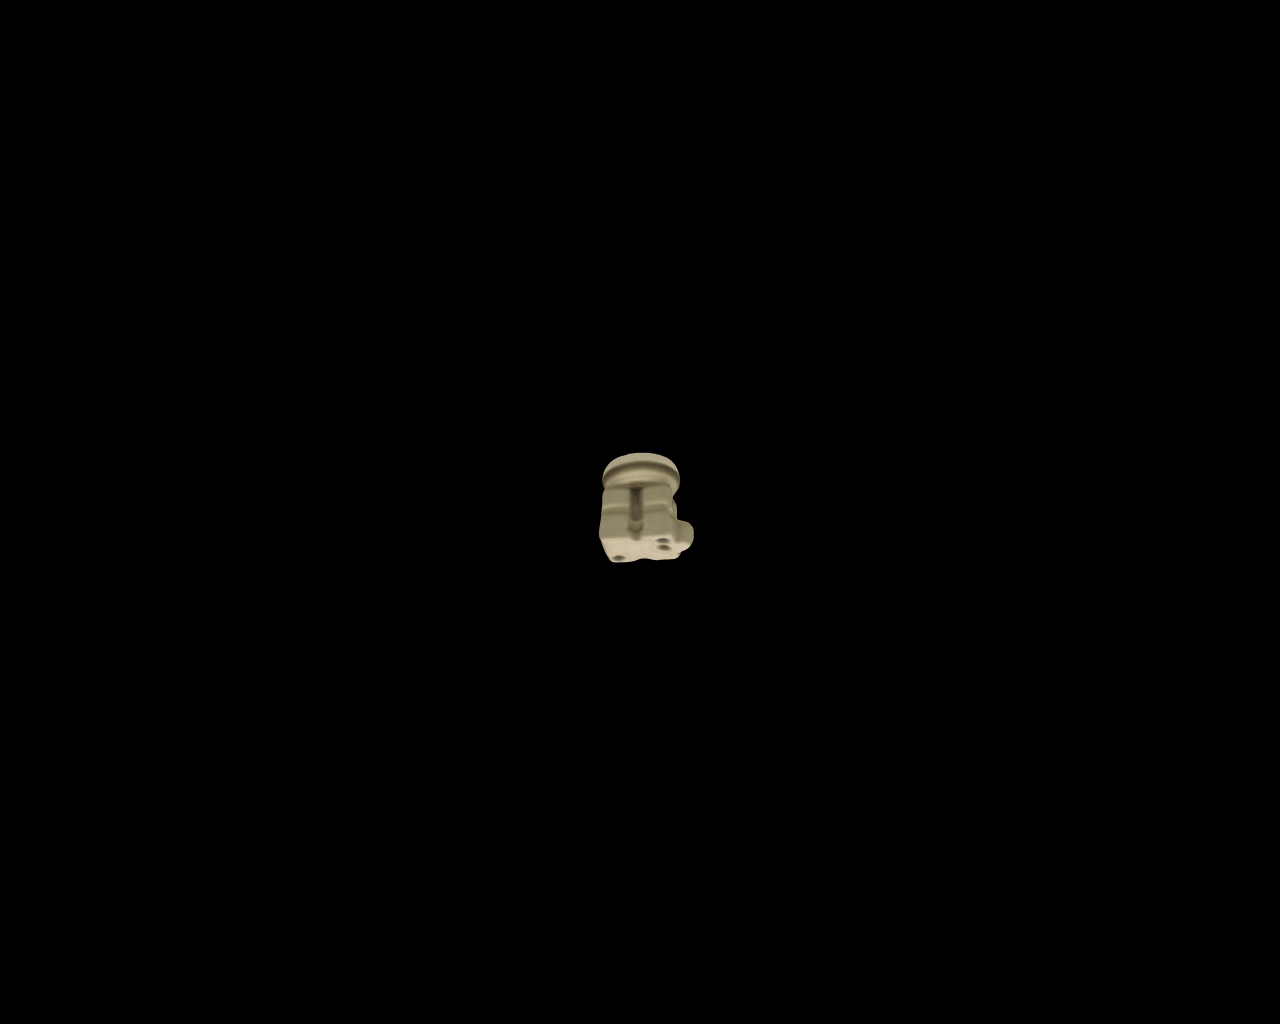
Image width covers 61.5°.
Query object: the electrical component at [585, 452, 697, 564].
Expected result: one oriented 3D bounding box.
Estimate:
[{"bbox_3d":[0.001,-0.003,0.650,0.066,0.055,0.048,-4,-28,7],"label":"electrical component"}]
